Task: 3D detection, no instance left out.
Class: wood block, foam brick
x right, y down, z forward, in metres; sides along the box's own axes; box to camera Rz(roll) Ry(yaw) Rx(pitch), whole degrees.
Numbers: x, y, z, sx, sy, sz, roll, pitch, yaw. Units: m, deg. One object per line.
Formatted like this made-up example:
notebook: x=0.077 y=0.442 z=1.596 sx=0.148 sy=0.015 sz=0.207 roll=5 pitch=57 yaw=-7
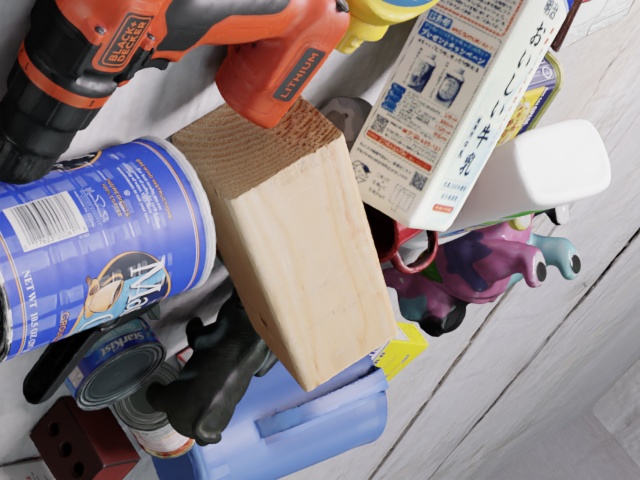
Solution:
wood block: x=-0.020 y=0.001 z=0.765 sx=0.090 sy=0.091 sz=0.206 roll=-32 pitch=137 yaw=-13
foam brick: x=-0.206 y=0.181 z=0.936 sx=0.053 sy=0.078 sz=0.051 roll=-48 pitch=155 yaw=19

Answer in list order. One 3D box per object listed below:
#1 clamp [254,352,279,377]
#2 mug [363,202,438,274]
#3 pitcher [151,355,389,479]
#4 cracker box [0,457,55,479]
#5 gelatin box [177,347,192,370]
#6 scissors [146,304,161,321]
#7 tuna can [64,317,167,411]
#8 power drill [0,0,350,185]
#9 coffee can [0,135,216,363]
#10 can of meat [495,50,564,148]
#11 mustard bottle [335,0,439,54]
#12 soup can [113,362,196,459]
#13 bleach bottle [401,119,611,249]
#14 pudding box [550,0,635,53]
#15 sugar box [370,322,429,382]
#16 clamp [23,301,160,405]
clamp: x=0.009 y=0.041 z=1.032 sx=0.164 sy=0.036 sz=0.210 roll=-34 pitch=158 yaw=-47
mug: x=0.066 y=-0.028 z=0.911 sx=0.081 sy=0.117 sz=0.093 roll=-31 pitch=-171 yaw=-32
pitcher: x=-0.050 y=0.192 z=1.134 sx=0.242 sy=0.145 sz=0.149 roll=-18 pitch=131 yaw=-36
cracker box: x=-0.274 y=0.282 z=0.911 sx=0.213 sy=0.164 sz=0.072 roll=-6 pitch=139 yaw=-54
gelatin box: x=-0.100 y=0.119 z=1.044 sx=0.073 sy=0.030 sz=0.089 roll=-33 pitch=158 yaw=-18
scissors: x=-0.154 y=0.028 z=0.799 sx=0.096 sy=0.016 sz=0.202 roll=-25 pitch=155 yaw=-27
tuna can: x=-0.173 y=0.103 z=0.891 sx=0.086 sy=0.034 sz=0.086 roll=-32 pitch=158 yaw=-15
power drill: x=-0.082 y=-0.102 z=0.600 sx=0.187 sy=0.057 sz=0.185 roll=-9 pitch=146 yaw=-53
coffee can: x=-0.148 y=0.003 z=0.640 sx=0.140 sy=0.103 sz=0.103 roll=-21 pitch=153 yaw=-37
can of meat: x=0.151 y=-0.120 z=0.934 sx=0.083 sy=0.057 sz=0.102 roll=-20 pitch=152 yaw=-35
mustard bottle: x=0.056 y=-0.190 z=0.640 sx=0.096 sy=0.058 sz=0.192 roll=-1 pitch=140 yaw=-37
soup can: x=-0.150 y=0.158 z=0.992 sx=0.068 sy=0.068 sz=0.102 roll=-34 pitch=157 yaw=-12
bleach bottle: x=0.143 y=-0.037 z=0.979 sx=0.102 sy=0.068 sz=0.251 roll=-15 pitch=174 yaw=-29
pudding box: x=0.235 y=-0.220 z=0.894 sx=0.090 sy=0.039 sz=0.114 roll=-30 pitch=159 yaw=-23
sugar box: x=0.062 y=0.143 z=1.325 sx=0.093 sy=0.048 sz=0.176 roll=-45 pitch=159 yaw=16
clamp: x=-0.161 y=0.052 z=0.759 sx=0.171 sy=0.039 sz=0.120 roll=-30 pitch=158 yaw=-17
